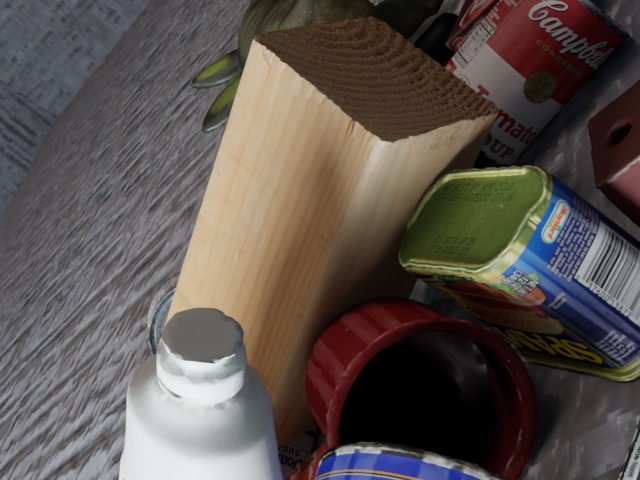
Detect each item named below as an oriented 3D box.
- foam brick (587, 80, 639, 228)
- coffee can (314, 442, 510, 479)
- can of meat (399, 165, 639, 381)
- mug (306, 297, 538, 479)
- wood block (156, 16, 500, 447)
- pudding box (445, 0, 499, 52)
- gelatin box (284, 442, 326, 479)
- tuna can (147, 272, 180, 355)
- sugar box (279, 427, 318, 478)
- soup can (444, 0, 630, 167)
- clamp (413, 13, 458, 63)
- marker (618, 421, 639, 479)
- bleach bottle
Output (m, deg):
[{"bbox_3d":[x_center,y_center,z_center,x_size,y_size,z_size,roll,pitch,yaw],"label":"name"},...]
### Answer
[{"bbox_3d":[0.158,-0.044,0.444,0.078,0.051,0.053,-42,24,35],"label":"foam brick"},{"bbox_3d":[0.024,0.156,0.366,0.103,0.102,0.140,-27,34,53],"label":"coffee can"},{"bbox_3d":[0.092,0.012,0.461,0.057,0.084,0.102,-60,20,-11],"label":"can of meat"},{"bbox_3d":[0.040,0.084,0.486,0.081,0.093,0.117,-144,51,-75],"label":"mug"},{"bbox_3d":[-0.004,0.001,0.550,0.090,0.091,0.206,-20,-37,-43],"label":"wood block"},{"bbox_3d":[0.131,-0.166,0.687,0.090,0.039,0.113,-41,11,36],"label":"pudding box"},{"bbox_3d":[-0.003,0.149,0.547,0.089,0.030,0.073,-46,23,29],"label":"gelatin box"},{"bbox_3d":[-0.085,0.063,0.788,0.086,0.086,0.034,-54,18,7],"label":"tuna can"},{"bbox_3d":[-0.032,0.091,0.687,0.094,0.048,0.176,-35,32,46],"label":"sugar box"},{"bbox_3d":[0.115,-0.099,0.606,0.102,0.068,0.068,-50,21,19],"label":"soup can"},{"bbox_3d":[0.046,-0.104,0.819,0.171,0.039,0.120,-64,17,-15],"label":"clamp"},{"bbox_3d":[0.125,0.070,0.390,0.020,0.020,0.121,-14,45,62],"label":"marker"},{"bbox_3d":[-0.053,0.127,0.441,0.103,0.068,0.251,-125,31,-46],"label":"bleach bottle"}]
